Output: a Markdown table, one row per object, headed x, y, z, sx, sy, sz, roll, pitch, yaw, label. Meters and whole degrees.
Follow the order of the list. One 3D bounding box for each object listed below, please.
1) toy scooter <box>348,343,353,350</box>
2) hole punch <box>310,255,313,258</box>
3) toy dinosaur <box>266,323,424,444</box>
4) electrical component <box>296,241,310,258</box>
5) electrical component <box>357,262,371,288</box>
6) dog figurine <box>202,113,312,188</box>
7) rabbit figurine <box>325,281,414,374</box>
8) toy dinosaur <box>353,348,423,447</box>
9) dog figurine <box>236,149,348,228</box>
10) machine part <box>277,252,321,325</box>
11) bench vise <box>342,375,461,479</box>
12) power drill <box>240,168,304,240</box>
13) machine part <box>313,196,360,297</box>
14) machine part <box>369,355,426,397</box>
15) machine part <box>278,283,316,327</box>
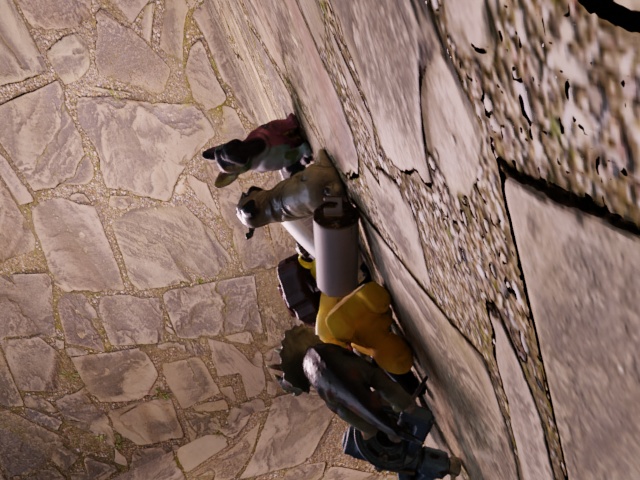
| x | y | z | sx | sy | sz | roll | pitch | yaw | label |
| --- | --- | --- | --- | --- | --- | --- | --- | --- | --- |
| 0.069 | 0.220 | 1.353 | 0.135 | 0.075 | 0.183 | 36 | 169 | 46 | toy scooter |
| 0.021 | 0.064 | 1.510 | 0.115 | 0.092 | 0.142 | 77 | 172 | -52 | hole punch |
| 0.027 | 0.233 | 0.919 | 0.192 | 0.131 | 0.405 | 33 | 164 | -11 | toy dinosaur |
| -0.003 | -0.002 | 1.139 | 0.045 | 0.102 | 0.078 | 40 | 179 | 41 | electrical component |
| 0.075 | 0.089 | 1.124 | 0.114 | 0.058 | 0.134 | 67 | 176 | -39 | electrical component |
| -0.136 | -0.183 | 1.164 | 0.191 | 0.219 | 0.108 | 130 | 119 | -85 | dog figurine |
| 0.096 | 0.176 | 0.986 | 0.173 | 0.122 | 0.162 | 46 | 166 | 6 | rabbit figurine |
| 0.153 | 0.328 | 1.151 | 0.198 | 0.105 | 0.472 | 73 | 179 | -59 | toy dinosaur |
| -0.056 | -0.069 | 0.967 | 0.172 | 0.191 | 0.121 | 167 | 79 | -84 | dog figurine |
| -0.029 | 0.115 | 1.274 | 0.179 | 0.056 | 0.179 | 50 | -157 | -30 | machine part |
| 0.156 | 0.357 | 0.949 | 0.129 | 0.224 | 0.240 | -55 | -19 | -45 | bench vise |
| -0.072 | -0.049 | 1.228 | 0.086 | 0.207 | 0.231 | -76 | -20 | -51 | power drill |
| 0.030 | 0.018 | 0.932 | 0.079 | 0.079 | 0.242 | -118 | 19 | -44 | machine part |
| 0.149 | 0.248 | 1.042 | 0.139 | 0.084 | 0.039 | 48 | 137 | 37 | machine part |
| 0.000 | 0.154 | 1.456 | 0.201 | 0.201 | 0.087 | 69 | -145 | -41 | machine part |
